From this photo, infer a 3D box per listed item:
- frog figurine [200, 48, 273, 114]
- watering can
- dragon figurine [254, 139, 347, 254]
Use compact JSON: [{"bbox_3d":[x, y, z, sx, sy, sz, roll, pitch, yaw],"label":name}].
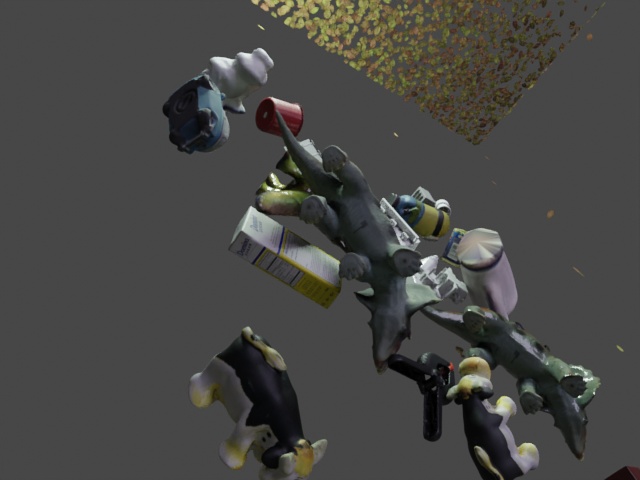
[{"bbox_3d":[-0.188,-0.371,1.153,0.136,0.157,0.125,16,30,-41],"label":"frog figurine"},{"bbox_3d":[0.385,0.071,1.191,0.355,0.103,0.221,-72,142,-62],"label":"watering can"},{"bbox_3d":[0.003,-0.045,0.902,0.241,0.121,0.417,40,20,-12],"label":"dragon figurine"}]
